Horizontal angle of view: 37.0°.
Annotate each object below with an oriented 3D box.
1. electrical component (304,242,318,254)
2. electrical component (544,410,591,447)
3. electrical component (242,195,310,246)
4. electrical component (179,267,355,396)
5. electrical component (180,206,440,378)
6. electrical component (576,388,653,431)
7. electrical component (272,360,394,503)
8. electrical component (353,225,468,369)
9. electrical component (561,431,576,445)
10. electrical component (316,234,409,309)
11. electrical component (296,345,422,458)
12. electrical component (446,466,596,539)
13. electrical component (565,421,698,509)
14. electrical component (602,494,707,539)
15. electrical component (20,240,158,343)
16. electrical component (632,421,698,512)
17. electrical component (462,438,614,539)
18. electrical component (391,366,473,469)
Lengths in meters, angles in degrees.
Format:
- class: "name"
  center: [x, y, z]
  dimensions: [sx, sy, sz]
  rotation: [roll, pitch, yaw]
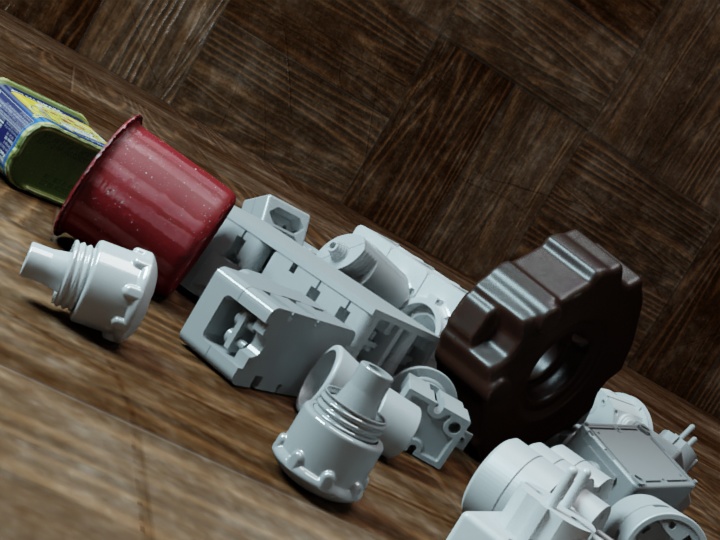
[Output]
- class: "electrical component"
  center: [-0.051, 0.003, 0.973]
  dimensions: [0.077, 0.044, 0.079]
  rotation: [25, 8, -47]
- class: "electrical component"
  center: [0.148, 0.118, 0.882]
  dimensions: [0.058, 0.078, 0.057]
  rotation: [37, 27, 32]
- class: "electrical component"
  center: [-0.090, -0.022, 0.924]
  dimensions: [0.047, 0.065, 0.077]
  rotation: [27, -22, -36]
- class: "electrical component"
  center: [-0.055, 0.036, 0.628]
  dimensions: [0.056, 0.050, 0.089]
  rotation: [34, 7, 32]
- class: "electrical component"
  center: [-0.048, 0.018, 0.746]
  dimensions: [0.186, 0.060, 0.105]
  rotation: [33, 3, 31]
- class: "electrical component"
  center: [0.212, 0.144, 0.945]
  dimensions: [0.051, 0.080, 0.080]
  rotation: [21, 10, -33]
- class: "electrical component"
  center: [-0.007, 0.072, 0.496]
  dimensions: [0.048, 0.062, 0.048]
  rotation: [30, 5, -3]
- class: "electrical component"
  center: [0.033, 0.035, 0.894]
  dimensions: [0.062, 0.089, 0.150]
  rotation: [25, 8, -44]
- class: "electrical component"
  center: [0.186, 0.158, 0.846]
  dimensions: [0.045, 0.045, 0.055]
  rotation: [25, 8, -48]
- class: "electrical component"
  center: [0.000, 0.000, 0.830]
  dimensions: [0.043, 0.043, 0.081]
  rotation: [36, -4, 43]
- class: "electrical component"
  center: [0.002, 0.078, 0.613]
  dimensions: [0.065, 0.044, 0.044]
  rotation: [34, 4, -14]
- class: "electrical component"
  center: [0.075, 0.117, 0.460]
  dimensions: [0.047, 0.076, 0.066]
  rotation: [34, 6, 31]
- class: "electrical component"
  center: [0.178, 0.150, 0.759]
  dimensions: [0.096, 0.061, 0.061]
  rotation: [10, 32, -44]
- class: "electrical component"
  center: [0.182, 0.171, 0.672]
  dimensions: [0.055, 0.055, 0.047]
  rotation: [30, 2, -9]
- class: "electrical component"
  center: [-0.134, 0.005, 0.527]
  dimensions: [0.062, 0.048, 0.048]
  rotation: [22, 8, -18]
- class: "electrical component"
  center: [0.252, 0.158, 0.887]
  dimensions: [0.047, 0.076, 0.083]
  rotation: [36, -21, 42]
- class: "electrical component"
  center: [0.117, 0.139, 0.613]
  dimensions: [0.074, 0.052, 0.138]
  rotation: [34, 6, 29]
- class: "electrical component"
  center: [0.040, 0.090, 0.684]
  dimensions: [0.066, 0.048, 0.055]
  rotation: [30, 13, -8]
